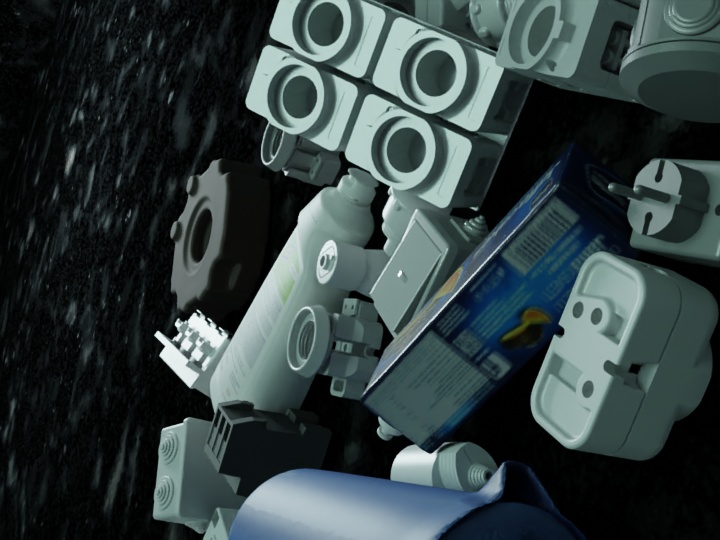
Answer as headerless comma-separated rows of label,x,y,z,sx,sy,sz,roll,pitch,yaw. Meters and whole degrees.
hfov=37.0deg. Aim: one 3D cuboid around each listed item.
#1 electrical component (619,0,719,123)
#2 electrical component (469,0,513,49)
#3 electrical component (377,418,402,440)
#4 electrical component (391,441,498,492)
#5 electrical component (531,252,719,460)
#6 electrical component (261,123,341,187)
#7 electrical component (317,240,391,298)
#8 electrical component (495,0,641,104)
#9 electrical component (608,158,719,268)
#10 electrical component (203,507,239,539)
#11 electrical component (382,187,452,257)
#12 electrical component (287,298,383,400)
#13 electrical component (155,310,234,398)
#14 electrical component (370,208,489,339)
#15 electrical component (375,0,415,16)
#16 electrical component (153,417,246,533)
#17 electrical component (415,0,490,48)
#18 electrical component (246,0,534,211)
electrical component,0.171,-0.108,0.527,0.080,0.080,0.051,-10,64,62
electrical component,0.108,-0.178,0.726,0.062,0.048,0.048,-2,76,55
electrical component,0.035,0.090,0.746,0.078,0.040,0.040,-57,32,35
electrical component,0.058,0.130,0.678,0.081,0.043,0.043,-20,60,60
electrical component,0.136,0.045,0.544,0.054,0.059,0.095,42,115,61
electrical component,-0.056,-0.115,1.005,0.058,0.057,0.078,-61,30,29
electrical component,0.000,0.000,0.830,0.044,0.065,0.044,-38,46,52
electrical component,0.142,-0.184,0.638,0.089,0.062,0.150,33,108,63
electrical component,0.156,-0.031,0.521,0.066,0.077,0.047,16,93,64
electrical component,-0.105,0.278,0.917,0.108,0.056,0.108,-66,28,20
electrical component,0.037,-0.036,0.799,0.048,0.048,0.062,-106,32,-45
electrical component,-0.022,0.059,0.854,0.058,0.057,0.078,0,78,63
electrical component,-0.154,0.088,1.093,0.063,0.079,0.121,-55,26,-5
electrical component,0.055,0.003,0.725,0.096,0.061,0.061,-66,28,21
electrical component,0.018,-0.232,0.876,0.062,0.089,0.150,-39,45,51
electrical component,-0.138,0.188,0.980,0.048,0.100,0.099,-21,59,44
electrical component,0.079,-0.200,0.787,0.077,0.047,0.065,-31,51,56
electrical component,0.015,-0.128,0.759,0.186,0.060,0.105,30,108,27
